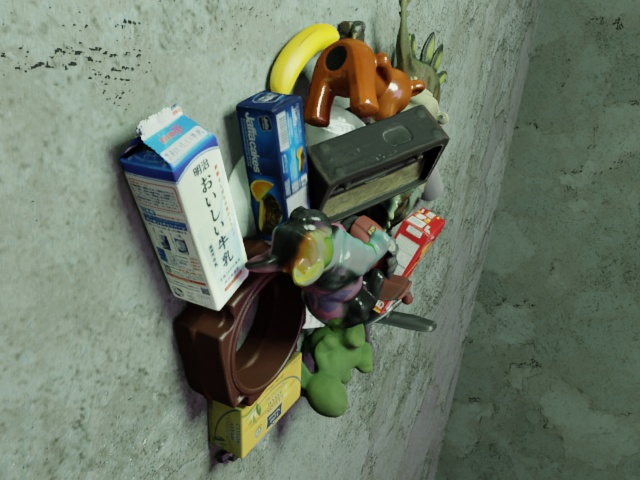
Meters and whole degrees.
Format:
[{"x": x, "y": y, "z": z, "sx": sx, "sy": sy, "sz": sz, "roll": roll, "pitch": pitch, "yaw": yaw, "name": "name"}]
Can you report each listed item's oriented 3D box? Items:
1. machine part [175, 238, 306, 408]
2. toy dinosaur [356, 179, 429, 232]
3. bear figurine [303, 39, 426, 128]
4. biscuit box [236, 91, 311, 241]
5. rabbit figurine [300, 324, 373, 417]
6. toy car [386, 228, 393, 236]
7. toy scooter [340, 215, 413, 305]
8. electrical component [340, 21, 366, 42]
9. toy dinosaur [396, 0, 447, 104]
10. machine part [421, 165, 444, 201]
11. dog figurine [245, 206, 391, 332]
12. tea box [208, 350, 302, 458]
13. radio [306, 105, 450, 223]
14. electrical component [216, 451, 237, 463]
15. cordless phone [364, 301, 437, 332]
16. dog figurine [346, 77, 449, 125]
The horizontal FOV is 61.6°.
[{"x": -0.101, "y": 0.117, "z": 0.764, "sx": 0.201, "sy": 0.087, "sz": 0.201, "roll": -46, "pitch": 144, "yaw": -46, "name": "machine part"}, {"x": 0.142, "y": -0.086, "z": 1.119, "sx": 0.192, "sy": 0.131, "sz": 0.404, "roll": -57, "pitch": 162, "yaw": 2, "name": "toy dinosaur"}, {"x": 0.074, "y": -0.214, "z": 0.811, "sx": 0.195, "sy": 0.120, "sz": 0.132, "roll": 19, "pitch": 71, "yaw": -54, "name": "bear figurine"}, {"x": -0.057, "y": -0.091, "z": 0.712, "sx": 0.059, "sy": 0.063, "sz": 0.202, "roll": -44, "pitch": 140, "yaw": -43, "name": "biscuit box"}, {"x": 0.010, "y": 0.235, "z": 0.976, "sx": 0.170, "sy": 0.159, "sz": 0.121, "roll": -75, "pitch": 160, "yaw": -46, "name": "rabbit figurine"}, {"x": 0.103, "y": 0.020, "z": 1.155, "sx": 0.202, "sy": 0.056, "sz": 0.073, "roll": -37, "pitch": 136, "yaw": -52, "name": "toy car"}, {"x": 0.092, "y": 0.045, "z": 0.875, "sx": 0.075, "sy": 0.135, "sz": 0.183, "roll": -46, "pitch": 148, "yaw": -34, "name": "toy scooter"}, {"x": 0.055, "y": -0.308, "z": 0.887, "sx": 0.078, "sy": 0.045, "sz": 0.102, "roll": -33, "pitch": 133, "yaw": -53, "name": "electrical component"}, {"x": 0.198, "y": -0.316, "z": 1.114, "sx": 0.471, "sy": 0.105, "sz": 0.198, "roll": 35, "pitch": 65, "yaw": -73, "name": "toy dinosaur"}, {"x": 0.259, "y": -0.162, "z": 1.346, "sx": 0.079, "sy": 0.079, "sz": 0.243, "roll": -69, "pitch": 155, "yaw": -11, "name": "machine part"}, {"x": -0.004, "y": 0.048, "z": 0.708, "sx": 0.219, "sy": 0.109, "sz": 0.191, "roll": -13, "pitch": 116, "yaw": -58, "name": "dog figurine"}, {"x": -0.100, "y": 0.249, "z": 0.860, "sx": 0.169, "sy": 0.068, "sz": 0.098, "roll": -37, "pitch": 135, "yaw": -53, "name": "tea box"}, {"x": 0.075, "y": -0.108, "z": 0.799, "sx": 0.230, "sy": 0.073, "sz": 0.131, "roll": -25, "pitch": 160, "yaw": -23, "name": "radio"}, {"x": -0.135, "y": 0.325, "z": 0.884, "sx": 0.094, "sy": 0.021, "sz": 0.063, "roll": -18, "pitch": 120, "yaw": -59, "name": "electrical component"}, {"x": 0.200, "y": 0.171, "z": 1.288, "sx": 0.146, "sy": 0.184, "sz": 0.088, "roll": -17, "pitch": 115, "yaw": -60, "name": "cordless phone"}, {"x": 0.125, "y": -0.200, "z": 0.955, "sx": 0.190, "sy": 0.173, "sz": 0.121, "roll": -54, "pitch": 137, "yaw": -49, "name": "dog figurine"}]
